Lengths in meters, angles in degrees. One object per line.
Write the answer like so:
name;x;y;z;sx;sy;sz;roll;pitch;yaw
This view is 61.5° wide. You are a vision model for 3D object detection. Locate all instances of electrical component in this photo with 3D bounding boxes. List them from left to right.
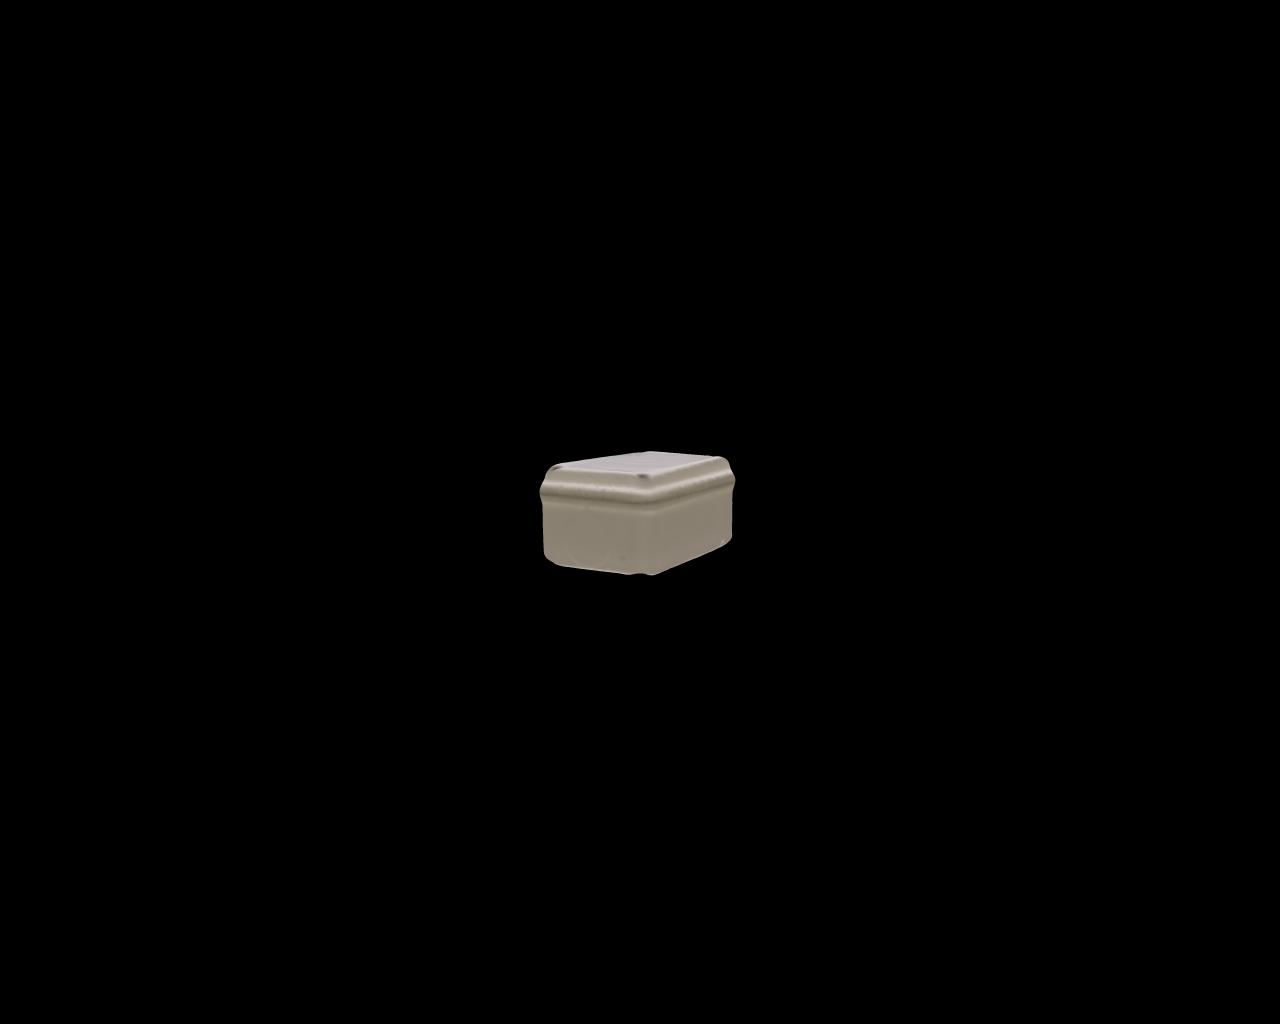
electrical component;0.001;-0.003;0.650;0.078;0.057;0.113;6;11;31
